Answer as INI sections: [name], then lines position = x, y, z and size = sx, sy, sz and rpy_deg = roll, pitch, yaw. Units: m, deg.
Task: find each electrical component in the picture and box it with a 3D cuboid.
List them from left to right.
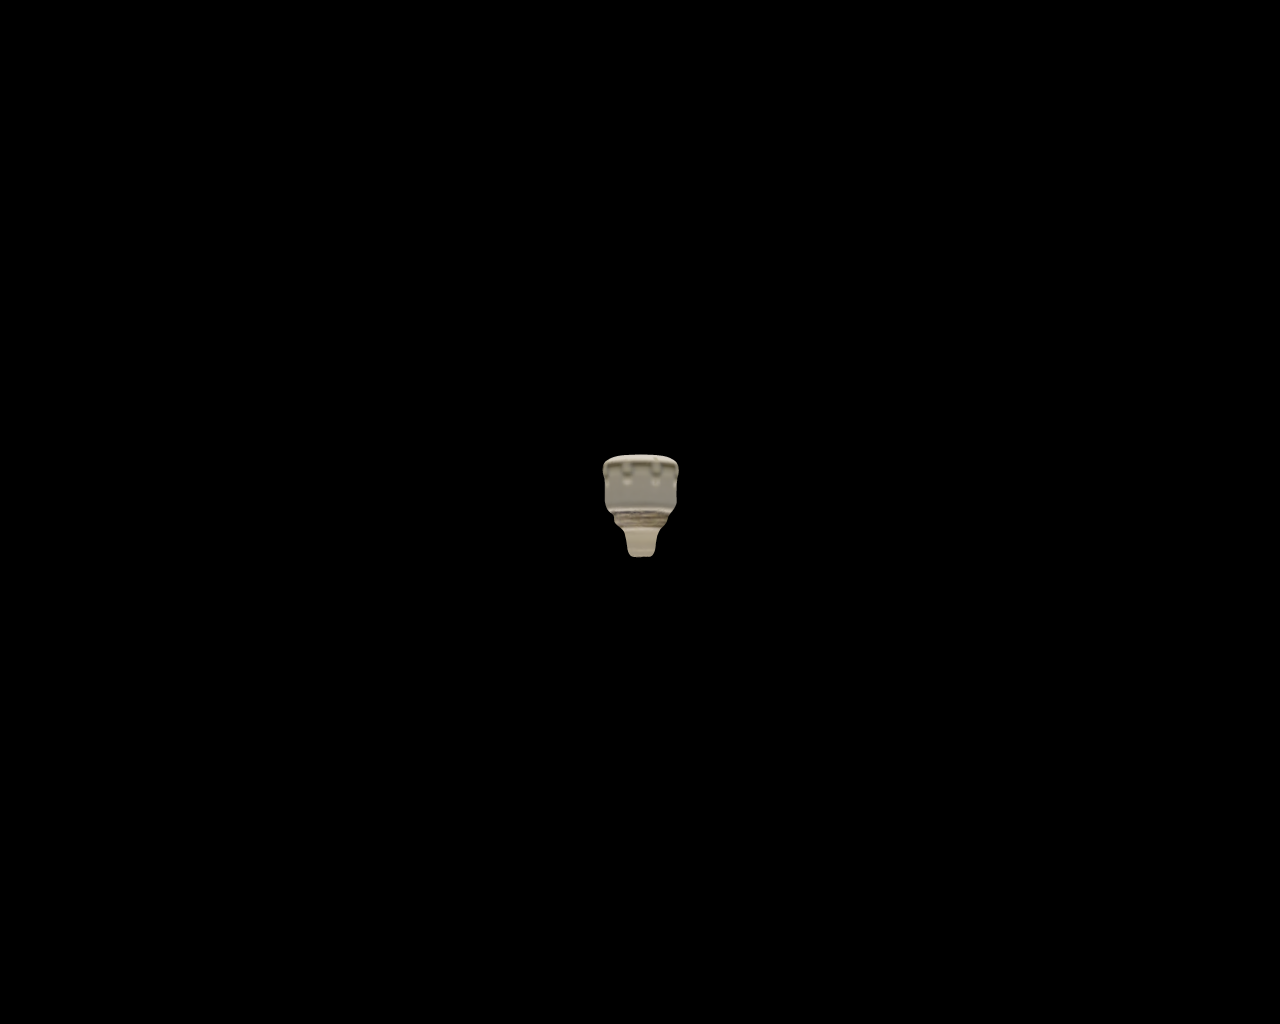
[electrical component]
position = 0.001, -0.003, 0.650
size = 0.048, 0.062, 0.048
rpy_deg = 0, -4, 0
